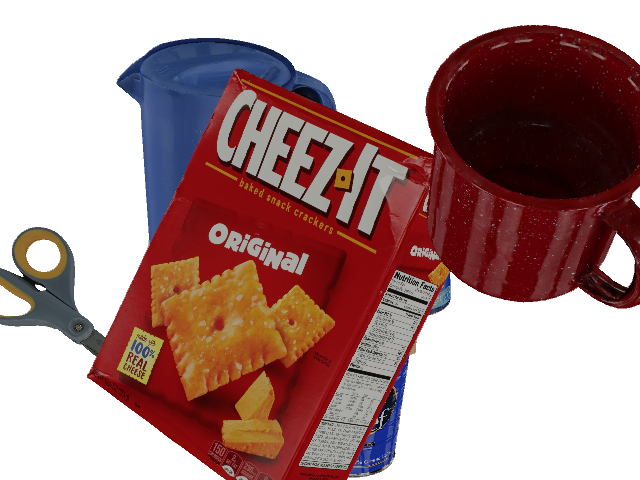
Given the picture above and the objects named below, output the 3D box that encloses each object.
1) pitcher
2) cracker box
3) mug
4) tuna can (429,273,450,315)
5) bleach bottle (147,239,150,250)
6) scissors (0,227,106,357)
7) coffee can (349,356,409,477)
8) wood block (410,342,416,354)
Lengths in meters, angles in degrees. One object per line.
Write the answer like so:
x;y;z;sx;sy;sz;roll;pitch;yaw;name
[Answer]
-0.085;-0.048;0.953;0.149;0.243;0.144;28;38;33;pitcher
-0.025;0.027;0.625;0.164;0.214;0.072;28;5;35;cracker box
0.095;-0.020;0.438;0.093;0.117;0.081;-33;-28;-19;mug
0.058;0.033;0.825;0.086;0.034;0.086;-3;14;0;tuna can
-0.146;0.011;1.132;0.103;0.251;0.067;25;31;37;bleach bottle
-0.182;0.051;0.825;0.202;0.096;0.016;19;-27;14;scissors
0.031;0.141;1.032;0.103;0.140;0.103;5;23;-2;coffee can
0.052;0.035;1.215;0.090;0.206;0.090;-17;32;-27;wood block
